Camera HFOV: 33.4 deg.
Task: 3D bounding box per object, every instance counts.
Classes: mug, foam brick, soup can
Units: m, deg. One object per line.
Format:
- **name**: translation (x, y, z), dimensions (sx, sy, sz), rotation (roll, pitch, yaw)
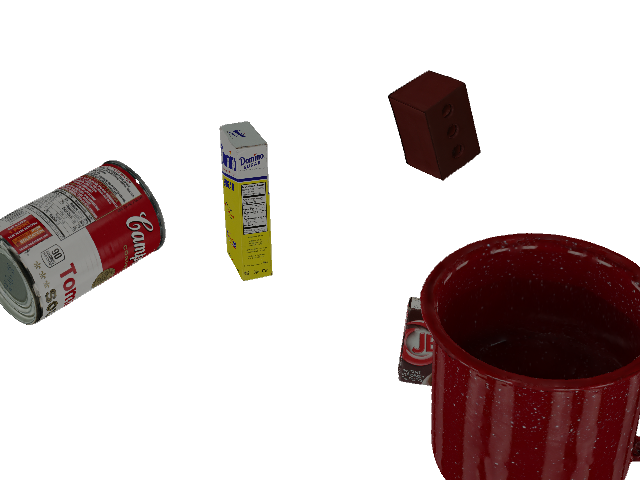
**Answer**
- **mug**: translation (0.097, 0.058, 0.420), dimensions (0.117, 0.081, 0.093), rotation (7, 36, 14)
- **foam brick**: translation (0.105, -0.106, 0.974), dimensions (0.053, 0.078, 0.051), rotation (-35, 38, -20)
- **soup can**: translation (-0.160, 0.000, 0.683), dimensions (0.102, 0.068, 0.069), rotation (-34, 21, -34)

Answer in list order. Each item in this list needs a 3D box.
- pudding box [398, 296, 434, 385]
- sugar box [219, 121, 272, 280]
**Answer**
- **pudding box**: translation (0.146, 0.114, 1.164), dimensions (0.113, 0.090, 0.039), rotation (7, 23, 3)
- **sugar box**: translation (-0.093, -0.049, 1.319), dimensions (0.048, 0.176, 0.093), rotation (-11, 26, -15)
